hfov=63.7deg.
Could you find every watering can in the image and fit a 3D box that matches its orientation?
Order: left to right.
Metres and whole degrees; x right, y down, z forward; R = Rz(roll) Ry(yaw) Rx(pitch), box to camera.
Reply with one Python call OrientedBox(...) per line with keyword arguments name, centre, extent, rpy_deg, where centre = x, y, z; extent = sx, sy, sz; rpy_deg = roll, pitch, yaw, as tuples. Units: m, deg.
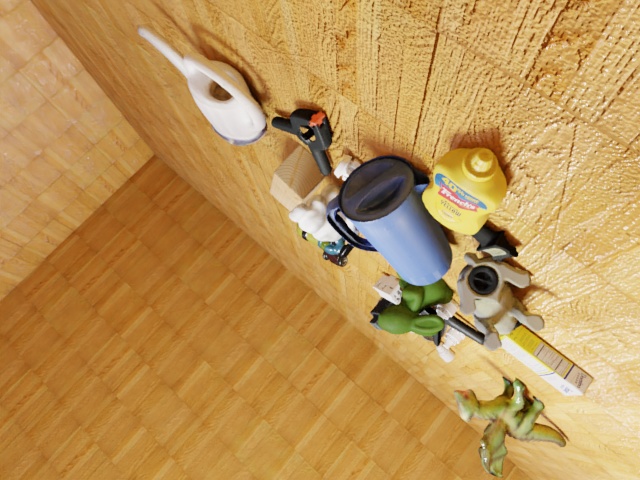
OrientedBox(name="watering can", centre=(-0.233, -0.323, 1.096), extent=(0.351, 0.105, 0.220), rpy_deg=(38, 169, 22))

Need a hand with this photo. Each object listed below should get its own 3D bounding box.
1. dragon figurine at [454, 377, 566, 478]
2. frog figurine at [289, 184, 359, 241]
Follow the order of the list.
OrientedBox(name="dragon figurine", centre=(0.515, 0.526, 1.405), extent=(0.407, 0.245, 0.122), rpy_deg=(47, 162, -13))
OrientedBox(name="frog figurine", centre=(0.003, -0.057, 1.133), extent=(0.125, 0.159, 0.134), rpy_deg=(-109, 27, -42))
